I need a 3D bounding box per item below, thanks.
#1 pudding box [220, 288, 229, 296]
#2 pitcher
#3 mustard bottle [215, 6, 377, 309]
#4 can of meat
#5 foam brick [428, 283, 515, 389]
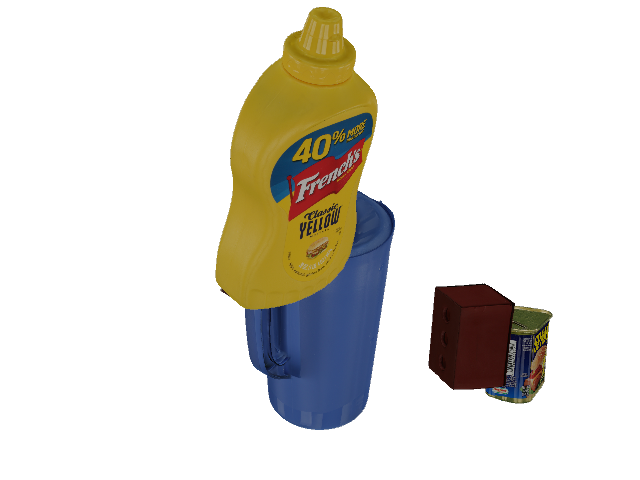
[{"bbox_3d":[-0.062,0.017,1.272,0.039,0.090,0.113,35,32,7],"label":"pudding box"},{"bbox_3d":[-0.006,0.077,1.075,0.149,0.243,0.145,-3,35,-7],"label":"pitcher"},{"bbox_3d":[-0.011,-0.050,0.638,0.096,0.192,0.058,-23,50,-34],"label":"mustard bottle"},{"bbox_3d":[0.218,0.125,1.182,0.058,0.084,0.102,7,12,24],"label":"can of meat"},{"bbox_3d":[0.128,0.082,0.912,0.051,0.078,0.053,-4,18,-20],"label":"foam brick"}]
